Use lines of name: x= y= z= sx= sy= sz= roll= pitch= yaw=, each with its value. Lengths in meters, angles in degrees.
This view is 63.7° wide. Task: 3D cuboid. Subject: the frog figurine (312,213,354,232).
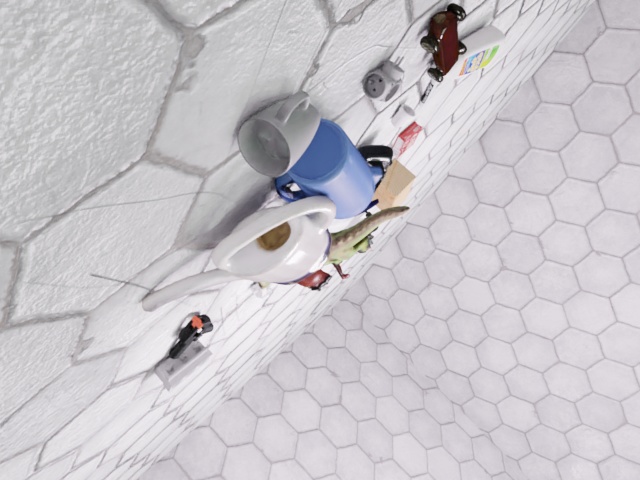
frog figurine: x=0.003 y=-0.055 z=1.086 sx=0.135 sy=0.122 sz=0.163 roll=-30 pitch=-165 yaw=43

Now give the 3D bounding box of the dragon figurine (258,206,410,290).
dragon figurine: x=-0.001 y=0.024 z=1.198 sx=0.405 sy=0.122 sz=0.246 roll=-30 pitch=179 yaw=38

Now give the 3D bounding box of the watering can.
watering can: x=-0.113 y=0.031 z=0.874 sx=0.345 sy=0.105 sz=0.222 roll=-31 pitch=160 yaw=12
